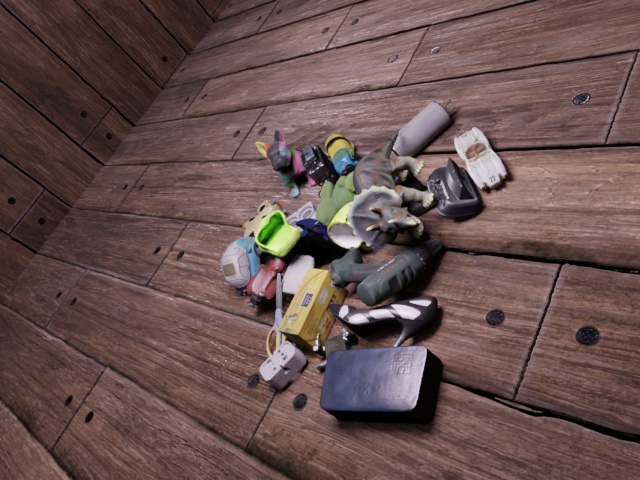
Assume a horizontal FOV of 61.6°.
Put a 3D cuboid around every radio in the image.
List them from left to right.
[{"bbox_3d":[0.113,0.280,1.041,0.230,0.073,0.131,-13,48,36],"label":"radio"}]

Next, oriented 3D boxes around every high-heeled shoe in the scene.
[{"bbox_3d":[0.129,0.144,1.148,0.249,0.086,0.145,26,73,45],"label":"high-heeled shoe"}]

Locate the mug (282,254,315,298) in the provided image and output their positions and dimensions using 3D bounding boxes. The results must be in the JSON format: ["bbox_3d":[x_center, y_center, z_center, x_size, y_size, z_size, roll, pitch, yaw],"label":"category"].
[{"bbox_3d":[-0.038,0.092,1.334,0.110,0.080,0.107,10,78,11],"label":"mug"}]

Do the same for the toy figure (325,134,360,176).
[{"bbox_3d":[0.069,-0.242,1.554,0.082,0.089,0.180,-28,38,11],"label":"toy figure"}]

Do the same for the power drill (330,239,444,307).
[{"bbox_3d":[0.139,0.062,1.200,0.208,0.085,0.232,9,37,46],"label":"power drill"}]

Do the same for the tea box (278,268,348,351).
[{"bbox_3d":[-0.014,0.162,1.247,0.068,0.098,0.169,4,56,43],"label":"tea box"}]

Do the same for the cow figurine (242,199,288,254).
[{"bbox_3d":[-0.169,-0.042,1.590,0.127,0.085,0.195,-24,39,34],"label":"cow figurine"}]

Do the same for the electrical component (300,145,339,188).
[{"bbox_3d":[0.001,-0.207,1.547,0.058,0.134,0.115,-35,41,13],"label":"electrical component"}]

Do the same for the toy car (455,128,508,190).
[{"bbox_3d":[0.374,-0.190,1.255,0.073,0.056,0.202,-30,39,18],"label":"toy car"}]

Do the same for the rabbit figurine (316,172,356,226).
[{"bbox_3d":[0.052,-0.107,1.413,0.170,0.121,0.159,-37,29,1],"label":"rabbit figurine"}]

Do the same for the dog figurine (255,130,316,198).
[{"bbox_3d":[-0.098,-0.247,1.609,0.108,0.219,0.192,-24,43,19],"label":"dog figurine"}]

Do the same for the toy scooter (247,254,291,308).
[{"bbox_3d":[-0.142,0.118,1.366,0.184,0.075,0.135,-51,10,43],"label":"toy scooter"}]

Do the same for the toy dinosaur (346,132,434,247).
[{"bbox_3d":[0.141,-0.126,1.232,0.405,0.192,0.131,-102,27,-45],"label":"toy dinosaur"}]

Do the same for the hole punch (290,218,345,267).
[{"bbox_3d":[-0.003,-0.004,1.371,0.116,0.142,0.092,-26,35,40],"label":"hole punch"}]

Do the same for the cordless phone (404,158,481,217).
[{"bbox_3d":[0.270,-0.086,1.251,0.184,0.088,0.147,-38,38,27],"label":"cordless phone"}]

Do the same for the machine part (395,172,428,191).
[{"bbox_3d":[0.220,-0.147,1.372,0.084,0.039,0.139,-38,35,-5],"label":"machine part"}]

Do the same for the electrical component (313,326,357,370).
[{"bbox_3d":[0.031,0.234,1.179,0.102,0.045,0.078,-24,41,24],"label":"electrical component"}]

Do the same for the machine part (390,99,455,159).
[{"bbox_3d":[0.261,-0.285,1.429,0.243,0.079,0.079,-41,38,3],"label":"machine part"}]

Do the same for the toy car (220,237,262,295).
[{"bbox_3d":[-0.222,0.073,1.478,0.109,0.103,0.161,-12,83,32],"label":"toy car"}]
